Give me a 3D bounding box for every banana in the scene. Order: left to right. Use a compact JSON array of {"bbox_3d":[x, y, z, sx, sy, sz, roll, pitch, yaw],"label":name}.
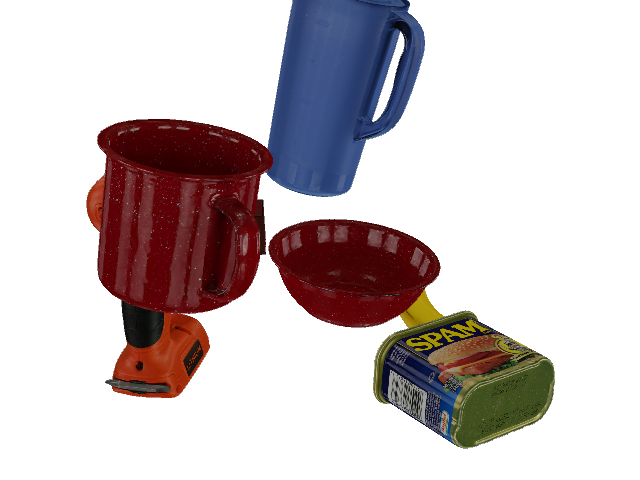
[{"bbox_3d":[0.122,0.081,1.204,0.069,0.037,0.198,4,23,-26],"label":"banana"}]

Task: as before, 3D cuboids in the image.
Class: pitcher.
[{"bbox_3d":[0.019,-0.174,1.231,0.145,0.243,0.149,9,22,-12],"label":"pitcher"}]

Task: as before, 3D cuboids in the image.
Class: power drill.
[{"bbox_3d":[-0.122,0.012,0.824,0.057,0.188,0.184,3,22,13],"label":"power drill"}]

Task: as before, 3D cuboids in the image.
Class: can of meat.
[{"bbox_3d":[0.103,0.098,0.756,0.101,0.057,0.084,-13,27,-35],"label":"can of meat"}]

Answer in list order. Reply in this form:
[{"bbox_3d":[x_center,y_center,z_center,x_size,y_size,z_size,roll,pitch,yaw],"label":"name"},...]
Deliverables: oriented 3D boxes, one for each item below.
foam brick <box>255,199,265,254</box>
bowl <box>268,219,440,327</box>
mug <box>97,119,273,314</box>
[{"bbox_3d":[-0.105,-0.015,1.286,0.078,0.053,0.051,-3,28,0],"label":"foam brick"},{"bbox_3d":[0.029,0.037,1.005,0.162,0.055,0.162,5,24,-3],"label":"bowl"},{"bbox_3d":[-0.069,-0.008,0.570,0.093,0.081,0.117,-10,29,-40],"label":"mug"}]
